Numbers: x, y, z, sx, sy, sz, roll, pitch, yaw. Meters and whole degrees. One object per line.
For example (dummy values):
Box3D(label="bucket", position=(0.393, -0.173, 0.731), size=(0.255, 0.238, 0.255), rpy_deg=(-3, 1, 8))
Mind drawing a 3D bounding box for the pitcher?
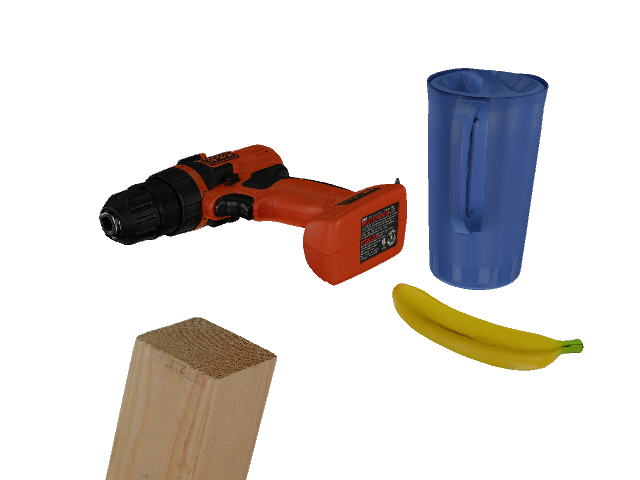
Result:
Box3D(label="pitcher", position=(0.180, -0.067, 1.217), size=(0.149, 0.243, 0.145), rpy_deg=(-9, 24, -22))

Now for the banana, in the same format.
Box3D(label="banana", position=(0.133, 0.081, 0.968), size=(0.198, 0.037, 0.069), rpy_deg=(19, 14, 35))

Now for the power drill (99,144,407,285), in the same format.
Box3D(label="power drill", position=(-0.045, -0.022, 0.798), size=(0.188, 0.057, 0.184), rpy_deg=(18, 28, 34))

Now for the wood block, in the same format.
Box3D(label="wood block", position=(-0.118, 0.182, 0.915), size=(0.090, 0.206, 0.090), rpy_deg=(23, 19, 26))
